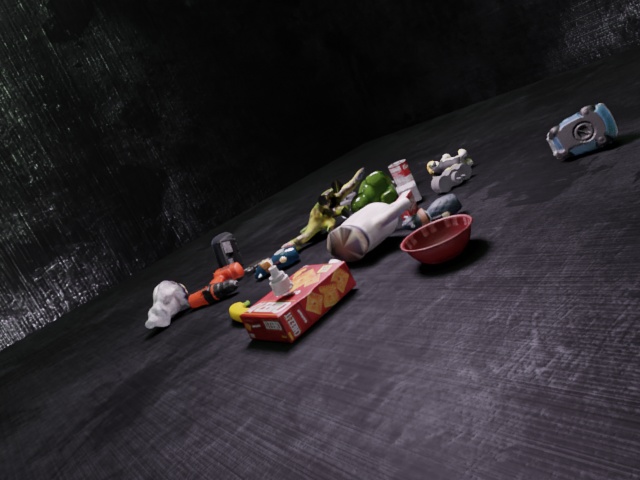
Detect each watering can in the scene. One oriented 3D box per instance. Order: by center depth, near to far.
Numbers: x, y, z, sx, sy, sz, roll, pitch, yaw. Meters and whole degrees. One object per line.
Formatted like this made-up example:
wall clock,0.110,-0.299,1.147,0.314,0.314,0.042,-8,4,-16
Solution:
watering can,0.106,-0.018,1.400,0.228,0.104,0.343,-36,2,-36

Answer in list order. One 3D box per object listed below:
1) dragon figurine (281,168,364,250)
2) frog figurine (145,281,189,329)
dragon figurine,0.005,-0.090,1.794,0.239,0.122,0.418,-35,10,49
frog figurine,-0.494,0.210,1.616,0.162,0.123,0.134,-44,-14,-32
